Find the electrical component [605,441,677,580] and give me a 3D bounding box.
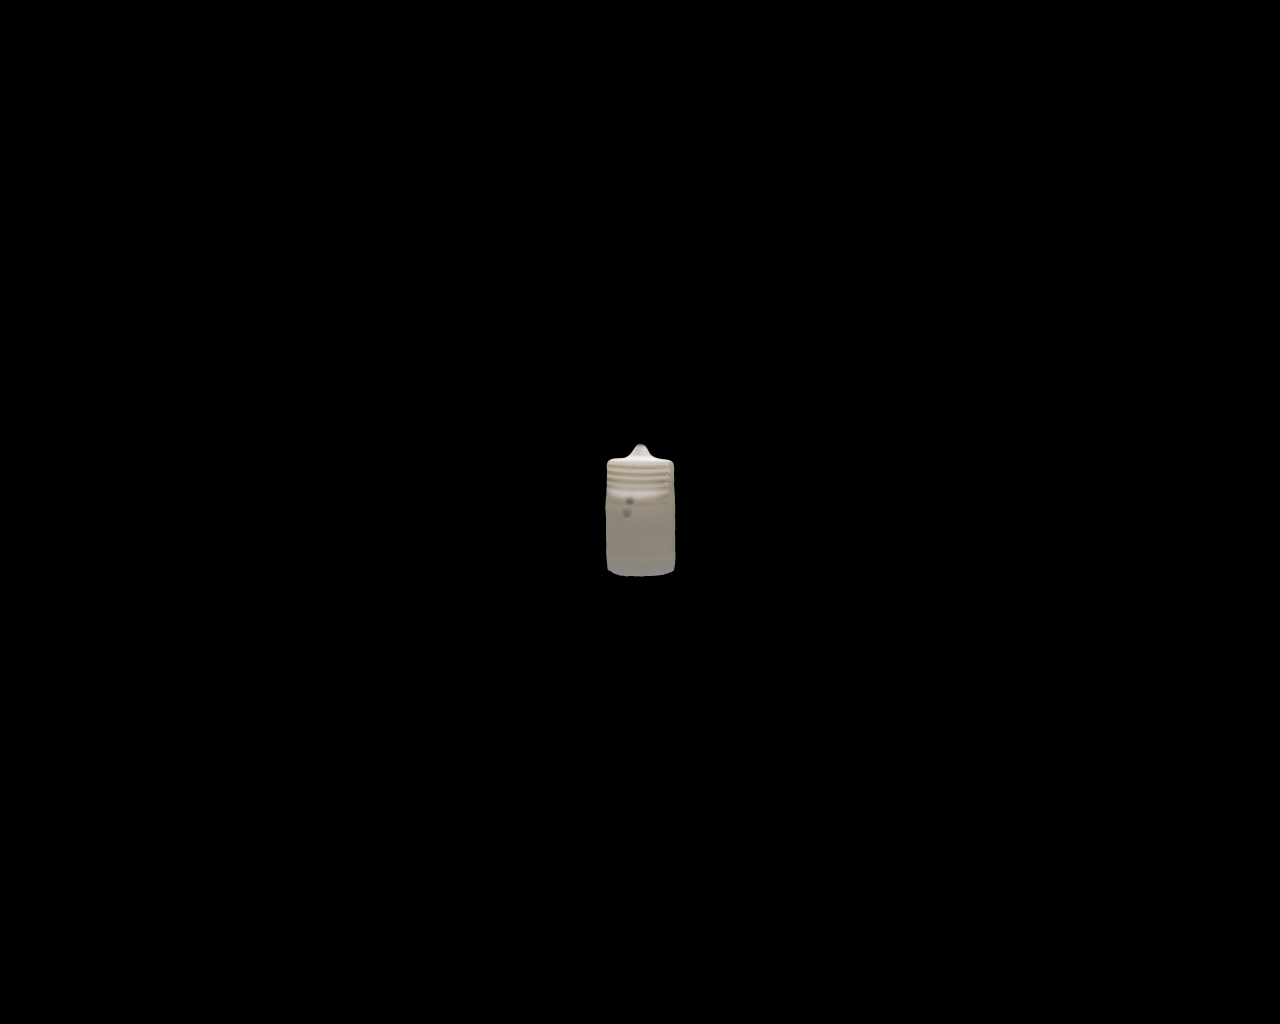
[{"bbox_3d":[0.001,-0.003,0.650,0.043,0.080,0.043,0,7,0],"label":"electrical component"}]
